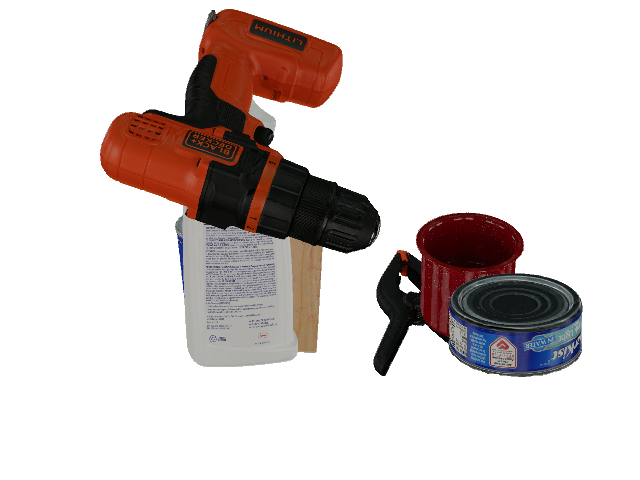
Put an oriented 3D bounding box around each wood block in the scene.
[{"bbox_3d":[-0.043,0.033,1.401,0.090,0.206,0.091,3,23,-1],"label":"wood block"}]

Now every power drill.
[{"bbox_3d":[-0.037,-0.078,0.731,0.184,0.057,0.187,20,40,-3],"label":"power drill"}]

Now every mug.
[{"bbox_3d":[0.135,0.039,0.938,0.093,0.081,0.117,-15,36,-19],"label":"mug"}]

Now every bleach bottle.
[{"bbox_3d":[-0.067,-0.017,0.914,0.102,0.251,0.068,-3,22,-15],"label":"bleach bottle"}]

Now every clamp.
[{"bbox_3d":[0.116,0.080,1.179,0.120,0.171,0.039,5,-43,-5],"label":"clamp"}]

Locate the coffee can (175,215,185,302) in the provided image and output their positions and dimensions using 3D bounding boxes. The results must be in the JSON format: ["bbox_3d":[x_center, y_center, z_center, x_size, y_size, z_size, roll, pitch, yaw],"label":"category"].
[{"bbox_3d":[-0.099,0.043,1.157,0.103,0.140,0.103,-3,22,1],"label":"coffee can"}]

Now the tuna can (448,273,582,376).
[{"bbox_3d":[0.125,0.052,0.688,0.086,0.034,0.086,-3,22,1],"label":"tuna can"}]
